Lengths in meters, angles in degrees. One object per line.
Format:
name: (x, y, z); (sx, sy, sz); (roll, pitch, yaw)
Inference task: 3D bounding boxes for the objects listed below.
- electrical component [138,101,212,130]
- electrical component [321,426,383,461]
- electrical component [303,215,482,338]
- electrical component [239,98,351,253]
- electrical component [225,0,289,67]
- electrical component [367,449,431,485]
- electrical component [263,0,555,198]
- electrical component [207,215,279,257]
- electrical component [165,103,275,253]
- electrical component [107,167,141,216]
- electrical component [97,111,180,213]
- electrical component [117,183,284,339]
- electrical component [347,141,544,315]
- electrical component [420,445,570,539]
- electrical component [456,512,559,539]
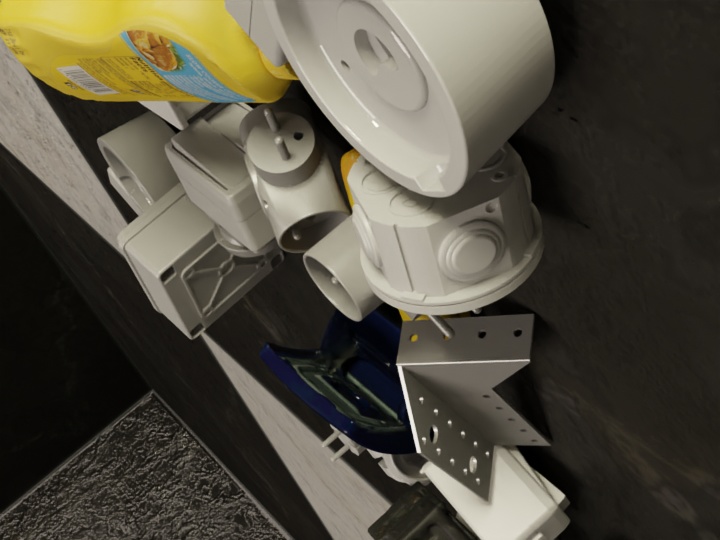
electrical component: (-0.134, -0.149, 0.689); (0.100, 0.048, 0.099); (35, 158, 43)
electrical component: (0.000, 0.131, 0.914); (0.047, 0.076, 0.083); (30, 154, 51)
electrical component: (0.026, -0.002, 0.536); (0.079, 0.077, 0.043); (47, 164, 8)
electrical component: (-0.040, -0.060, 0.588); (0.079, 0.044, 0.077); (70, 180, -66)
electrical component: (-0.015, -0.111, 0.454); (0.076, 0.047, 0.065); (50, 165, 6)
electrical component: (0.040, 0.138, 0.856); (0.078, 0.058, 0.057); (53, 167, -8)
electrical component: (0.021, -0.087, 0.385); (0.108, 0.060, 0.108); (45, 164, 17)
electrical component: (-0.082, -0.047, 0.768); (0.078, 0.058, 0.057); (38, 158, 36)
electrical component: (-0.081, -0.069, 0.703); (0.096, 0.062, 0.061); (37, 159, 38)
electrical component: (-0.202, -0.086, 1.024); (0.065, 0.047, 0.076); (49, 164, 6)
electrical component: (-0.161, -0.081, 0.894); (0.108, 0.060, 0.108); (48, 165, 17)
electrical component: (-0.123, -0.017, 0.853); (0.056, 0.109, 0.108); (39, 161, 26)
electrical component: (0.036, -0.024, 0.458); (0.080, 0.080, 0.051); (35, 153, 44)
electrical component: (0.098, 0.152, 0.714); (0.096, 0.061, 0.061); (47, 178, 29)
electrical component: (0.117, 0.202, 0.818); (0.081, 0.043, 0.043); (41, 162, 29)
